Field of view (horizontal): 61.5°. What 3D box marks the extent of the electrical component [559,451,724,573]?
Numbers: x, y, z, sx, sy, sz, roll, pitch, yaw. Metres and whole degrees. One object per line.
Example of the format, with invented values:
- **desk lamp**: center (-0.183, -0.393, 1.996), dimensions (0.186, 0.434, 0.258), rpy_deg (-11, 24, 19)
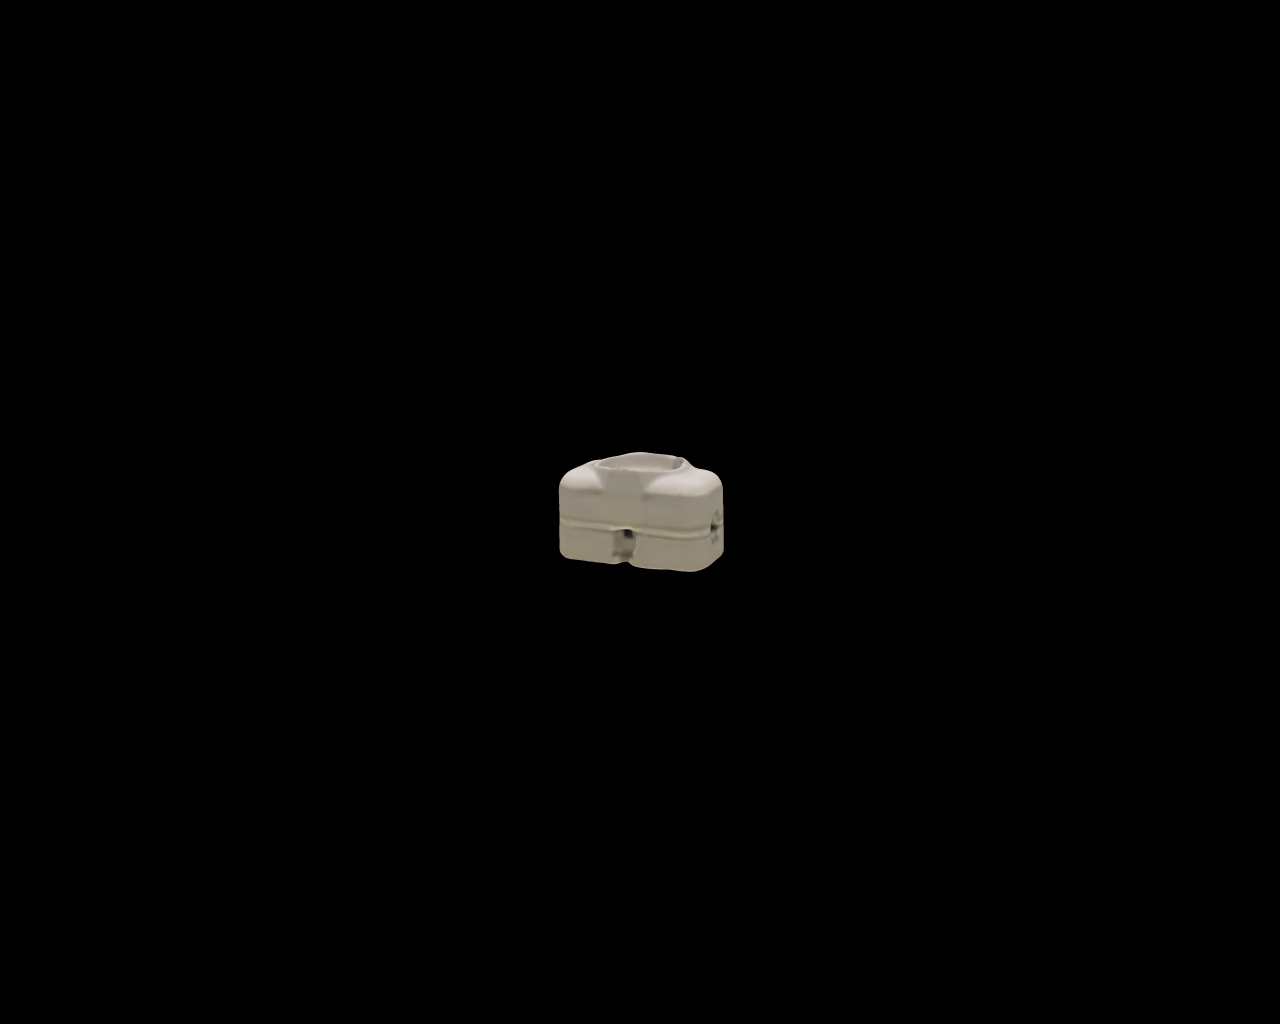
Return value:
- **electrical component**: center (0.001, -0.003, 0.650), dimensions (0.095, 0.059, 0.054), rpy_deg (6, 16, 22)
